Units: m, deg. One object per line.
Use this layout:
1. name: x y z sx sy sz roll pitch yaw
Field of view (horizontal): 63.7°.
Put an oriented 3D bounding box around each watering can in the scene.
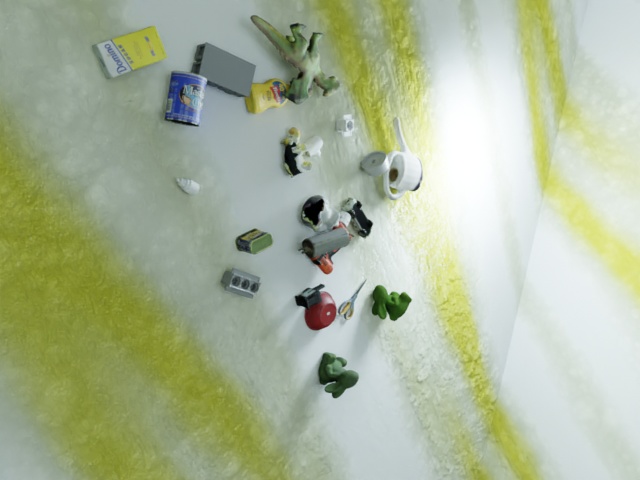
1. watering can: 0.360 -0.339 2.221 0.224 0.347 0.104 7 2 -45

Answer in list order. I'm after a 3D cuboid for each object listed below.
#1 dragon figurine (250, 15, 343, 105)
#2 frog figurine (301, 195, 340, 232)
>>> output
1. dragon figurine: -0.077 -0.582 1.732 0.411 0.243 0.122 1 -2 -44
2. frog figurine: 0.006 -0.098 1.941 0.122 0.138 0.159 -5 -4 26
